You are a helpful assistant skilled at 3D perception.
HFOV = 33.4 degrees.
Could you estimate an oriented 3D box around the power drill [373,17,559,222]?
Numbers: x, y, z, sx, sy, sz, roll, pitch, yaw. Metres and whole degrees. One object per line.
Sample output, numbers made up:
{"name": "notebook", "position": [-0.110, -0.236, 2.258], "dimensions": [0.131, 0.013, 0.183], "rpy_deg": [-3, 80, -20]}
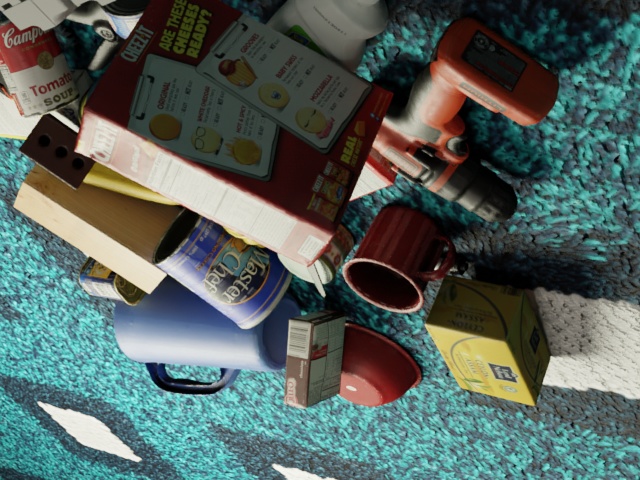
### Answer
{"name": "power drill", "position": [0.128, -0.098, 0.932], "dimensions": [0.184, 0.057, 0.188], "rpy_deg": [32, 151, -6]}

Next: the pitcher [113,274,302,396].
{"name": "pitcher", "position": [-0.148, 0.123, 1.446], "dimensions": [0.243, 0.145, 0.149], "rpy_deg": [4, 144, 33]}

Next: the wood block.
{"name": "wood block", "position": [-0.270, -0.033, 1.350], "dimensions": [0.206, 0.090, 0.090], "rpy_deg": [33, 151, -9]}

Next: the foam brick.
{"name": "foam brick", "position": [-0.288, -0.100, 1.190], "dimensions": [0.078, 0.053, 0.051], "rpy_deg": [34, -179, -16]}

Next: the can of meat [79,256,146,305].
{"name": "can of meat", "position": [-0.267, 0.034, 1.442], "dimensions": [0.084, 0.102, 0.057], "rpy_deg": [6, 144, 38]}

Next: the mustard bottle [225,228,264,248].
{"name": "mustard bottle", "position": [-0.096, -0.056, 1.192], "dimensions": [0.096, 0.058, 0.191], "rpy_deg": [13, 148, 33]}

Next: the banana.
{"name": "banana", "position": [-0.248, -0.076, 1.283], "dimensions": [0.197, 0.037, 0.070], "rpy_deg": [16, -173, -14]}

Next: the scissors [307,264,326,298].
{"name": "scissors", "position": [-0.007, 0.001, 1.139], "dimensions": [0.096, 0.016, 0.201], "rpy_deg": [2, 141, 40]}

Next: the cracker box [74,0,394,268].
{"name": "cracker box", "position": [-0.066, -0.096, 0.868], "dimensions": [0.213, 0.164, 0.072], "rpy_deg": [26, 145, -5]}

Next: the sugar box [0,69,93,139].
{"name": "sugar box", "position": [-0.327, -0.159, 1.246], "dimensions": [0.176, 0.048, 0.093], "rpy_deg": [7, 145, 28]}

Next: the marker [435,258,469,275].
{"name": "marker", "position": [0.110, 0.027, 1.185], "dimensions": [0.121, 0.020, 0.020], "rpy_deg": [3, 142, 38]}

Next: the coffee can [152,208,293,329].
{"name": "coffee can", "position": [-0.117, 0.027, 1.294], "dimensions": [0.140, 0.102, 0.103], "rpy_deg": [38, 150, -20]}

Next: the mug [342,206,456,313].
{"name": "mug", "position": [0.091, 0.018, 1.123], "dimensions": [0.117, 0.081, 0.093], "rpy_deg": [-1, 139, 43]}

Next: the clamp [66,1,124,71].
{"name": "clamp", "position": [-0.204, -0.211, 1.063], "dimensions": [0.172, 0.039, 0.120], "rpy_deg": [8, 159, 29]}

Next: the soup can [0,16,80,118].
{"name": "soup can", "position": [-0.301, -0.187, 1.118], "dimensions": [0.069, 0.068, 0.102], "rpy_deg": [0, 117, 41]}

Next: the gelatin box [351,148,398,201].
{"name": "gelatin box", "position": [0.028, -0.078, 1.080], "dimensions": [0.073, 0.030, 0.089], "rpy_deg": [40, 149, -21]}

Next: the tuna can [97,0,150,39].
{"name": "tuna can", "position": [-0.153, -0.219, 0.956], "dimensions": [0.086, 0.086, 0.033], "rpy_deg": [13, 149, 27]}

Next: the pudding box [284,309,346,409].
{"name": "pudding box", "position": [-0.006, 0.150, 1.358], "dimensions": [0.039, 0.113, 0.089], "rpy_deg": [11, -170, 28]}

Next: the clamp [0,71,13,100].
{"name": "clamp", "position": [-0.400, -0.241, 1.160], "dimensions": [0.165, 0.036, 0.210], "rpy_deg": [-7, 124, 50]}

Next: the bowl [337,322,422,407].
{"name": "bowl", "position": [0.053, 0.178, 1.439], "dimensions": [0.162, 0.055, 0.162], "rpy_deg": [22, 151, 13]}

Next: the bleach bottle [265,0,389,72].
{"name": "bleach bottle", "position": [-0.006, -0.161, 0.945], "dimensions": [0.102, 0.068, 0.251], "rpy_deg": [34, 148, -13]}
